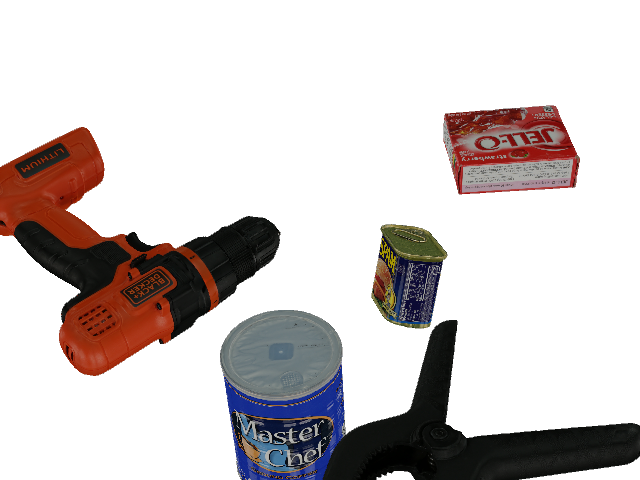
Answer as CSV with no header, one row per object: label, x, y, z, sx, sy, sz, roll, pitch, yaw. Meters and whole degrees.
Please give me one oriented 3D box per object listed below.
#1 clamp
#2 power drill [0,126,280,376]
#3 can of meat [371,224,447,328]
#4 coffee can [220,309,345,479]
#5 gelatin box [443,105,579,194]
clamp,0.069,0.124,0.654,0.209,0.036,0.165,-23,37,-28
power drill,-0.148,-0.006,0.798,0.184,0.057,0.188,-32,58,-30
can of meat,0.093,0.038,1.159,0.057,0.084,0.102,5,18,-12
coffee can,-0.029,0.146,0.932,0.103,0.140,0.103,-2,39,2
gelatin box,0.141,-0.069,0.797,0.089,0.030,0.073,-4,38,0
